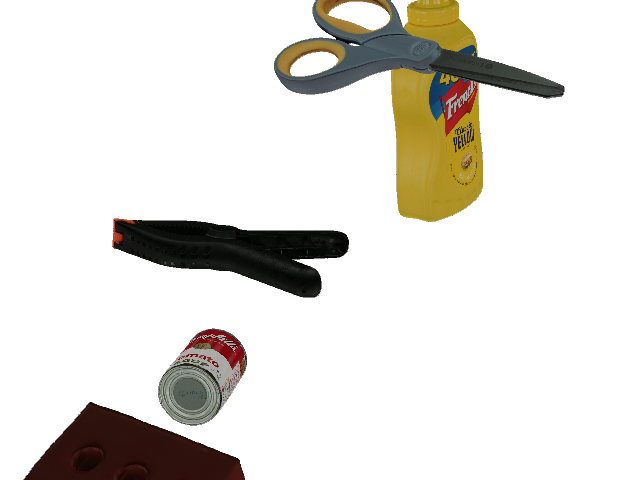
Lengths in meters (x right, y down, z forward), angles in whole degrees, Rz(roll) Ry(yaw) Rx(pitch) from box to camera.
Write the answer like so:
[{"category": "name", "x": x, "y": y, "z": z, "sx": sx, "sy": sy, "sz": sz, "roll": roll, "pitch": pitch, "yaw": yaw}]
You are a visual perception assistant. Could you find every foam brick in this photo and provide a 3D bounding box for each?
[{"category": "foam brick", "x": -0.074, "y": 0.112, "z": 0.440, "sx": 0.078, "sy": 0.051, "sz": 0.053, "roll": 15, "pitch": 43, "yaw": 22}]

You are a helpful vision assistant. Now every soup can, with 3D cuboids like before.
[{"category": "soup can", "x": -0.122, "y": 0.140, "z": 1.104, "sx": 0.068, "sy": 0.068, "sz": 0.102, "roll": 0, "pitch": 16, "yaw": 11}]

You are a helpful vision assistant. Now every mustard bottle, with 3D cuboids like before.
[{"category": "mustard bottle", "x": 0.095, "y": -0.119, "z": 0.873, "sx": 0.058, "sy": 0.191, "sz": 0.096, "roll": 14, "pitch": 31, "yaw": 36}]

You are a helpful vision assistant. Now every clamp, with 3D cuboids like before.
[{"category": "clamp", "x": -0.081, "y": 0.009, "z": 0.925, "sx": 0.210, "sy": 0.036, "sz": 0.164, "roll": 6, "pitch": 12, "yaw": 2}]

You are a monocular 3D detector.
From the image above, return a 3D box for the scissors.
[{"category": "scissors", "x": 0.043, "y": -0.100, "z": 0.632, "sx": 0.202, "sy": 0.096, "sz": 0.016, "roll": 44, "pitch": -9, "yaw": 45}]
